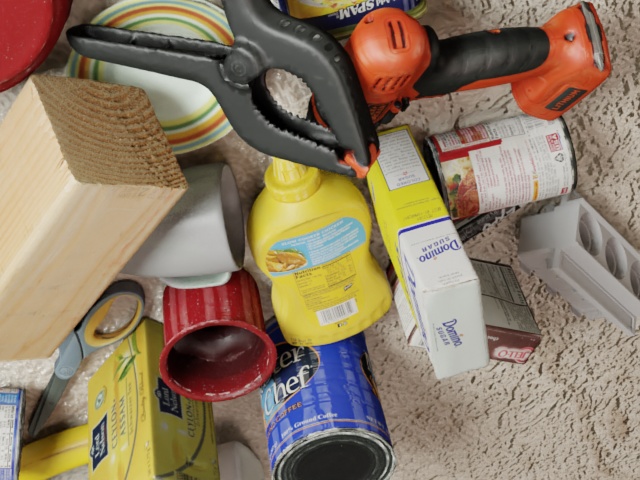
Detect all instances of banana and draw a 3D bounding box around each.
[{"bbox_3d":[-0.218,0.192,0.980,0.198,0.037,0.069,-22,161,12],"label":"banana"}]

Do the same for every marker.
[{"bbox_3d":[0.144,-0.024,0.873,0.121,0.020,0.020,-33,129,17],"label":"marker"}]

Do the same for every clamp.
[{"bbox_3d":[-0.052,-0.110,0.656,0.210,0.036,0.165,46,129,-11],"label":"clamp"}]

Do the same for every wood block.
[{"bbox_3d":[-0.191,-0.008,0.733,0.090,0.091,0.206,0,144,-45],"label":"wood block"}]

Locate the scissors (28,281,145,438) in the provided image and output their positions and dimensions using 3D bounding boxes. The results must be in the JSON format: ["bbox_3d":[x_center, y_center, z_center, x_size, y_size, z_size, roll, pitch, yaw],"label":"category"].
[{"bbox_3d":[-0.227,0.095,0.903,0.096,0.016,0.202,32,118,-31],"label":"scissors"}]

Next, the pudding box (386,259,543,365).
[{"bbox_3d":[0.119,0.054,0.889,0.113,0.090,0.039,13,125,-21],"label":"pudding box"}]

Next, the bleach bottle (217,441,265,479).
[{"bbox_3d":[-0.182,0.257,1.022,0.251,0.068,0.102,-15,151,8],"label":"bleach bottle"}]

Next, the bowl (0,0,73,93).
[{"bbox_3d":[-0.212,-0.142,0.633,0.161,0.055,0.162,-21,133,-25],"label":"bowl"}]

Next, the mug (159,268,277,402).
[{"bbox_3d":[-0.082,0.079,0.875,0.093,0.081,0.117,-20,131,6],"label":"mug"}]

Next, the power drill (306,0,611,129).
[{"bbox_3d":[0.087,-0.106,0.734,0.187,0.057,0.185,-10,169,-16],"label":"power drill"}]

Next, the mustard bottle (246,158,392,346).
[{"bbox_3d":[-0.006,0.001,0.829,0.096,0.058,0.191,-19,136,-2],"label":"mustard bottle"}]

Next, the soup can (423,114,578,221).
[{"bbox_3d":[0.136,-0.057,0.810,0.102,0.068,0.068,-14,132,-1],"label":"soup can"}]

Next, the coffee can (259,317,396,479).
[{"bbox_3d":[0.001,0.139,0.905,0.102,0.140,0.103,-6,132,-7],"label":"coffee can"}]

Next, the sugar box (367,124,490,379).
[{"bbox_3d":[0.074,0.005,0.778,0.048,0.176,0.093,-14,132,0],"label":"sugar box"}]

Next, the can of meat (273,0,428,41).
[{"bbox_3d":[0.013,-0.180,0.685,0.102,0.057,0.084,-14,130,0],"label":"can of meat"}]

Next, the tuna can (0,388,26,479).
[{"bbox_3d":[-0.272,0.169,0.912,0.033,0.086,0.086,4,130,-13],"label":"tuna can"}]
